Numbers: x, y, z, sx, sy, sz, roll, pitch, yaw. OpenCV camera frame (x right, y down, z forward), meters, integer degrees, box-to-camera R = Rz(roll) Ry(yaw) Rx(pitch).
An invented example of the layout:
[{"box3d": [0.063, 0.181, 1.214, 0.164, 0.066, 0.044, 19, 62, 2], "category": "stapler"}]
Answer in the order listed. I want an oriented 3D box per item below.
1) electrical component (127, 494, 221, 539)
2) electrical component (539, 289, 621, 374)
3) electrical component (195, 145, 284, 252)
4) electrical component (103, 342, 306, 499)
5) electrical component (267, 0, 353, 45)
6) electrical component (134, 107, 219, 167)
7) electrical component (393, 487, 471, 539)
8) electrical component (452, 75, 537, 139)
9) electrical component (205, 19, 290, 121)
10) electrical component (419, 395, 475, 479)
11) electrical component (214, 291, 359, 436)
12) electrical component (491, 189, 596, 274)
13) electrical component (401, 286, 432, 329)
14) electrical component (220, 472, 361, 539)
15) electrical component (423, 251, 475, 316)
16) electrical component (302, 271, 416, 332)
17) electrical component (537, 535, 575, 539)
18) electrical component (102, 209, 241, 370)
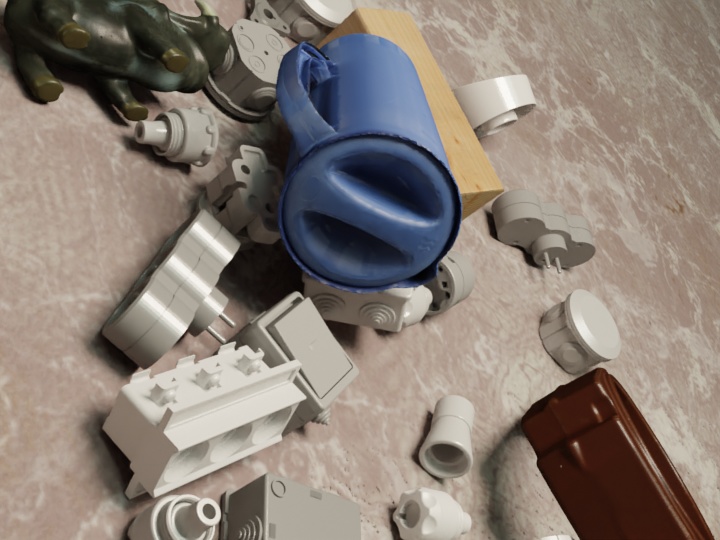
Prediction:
[{"box3d": [-0.110, 0.158, 0.656, 0.043, 0.062, 0.043, 28, 43, -31], "category": "electrical component"}, {"box3d": [0.230, 0.065, 1.121, 0.080, 0.051, 0.080, 29, 43, -31], "category": "electrical component"}, {"box3d": [-0.093, -0.050, 0.847, 0.058, 0.057, 0.078, 6, 57, -46], "category": "electrical component"}, {"box3d": [-0.103, 0.094, 0.712, 0.063, 0.078, 0.121, 43, 31, 22], "category": "electrical component"}, {"box3d": [-0.051, -0.266, 1.073, 0.080, 0.051, 0.080, 29, 43, -31], "category": "electrical component"}, {"box3d": [-0.146, -0.106, 0.845, 0.062, 0.048, 0.048, 0, 62, -40], "category": "electrical component"}, {"box3d": [0.060, 0.193, 0.834, 0.062, 0.043, 0.043, 20, 48, -40], "category": "electrical component"}, {"box3d": [0.142, -0.185, 1.189, 0.099, 0.099, 0.064, -16, 80, -52], "category": "electrical component"}, {"box3d": [-0.098, -0.177, 0.948, 0.080, 0.051, 0.080, 28, 43, -31], "category": "electrical component"}, {"box3d": [0.076, 0.136, 0.901, 0.044, 0.044, 0.065, 42, 33, -16], "category": "electrical component"}, {"box3d": [-0.047, 0.073, 0.796, 0.096, 0.061, 0.062, 53, 36, -2], "category": "electrical component"}, {"box3d": [0.203, -0.030, 1.166, 0.138, 0.052, 0.073, 21, 48, -37], "category": "electrical component"}, {"box3d": [0.040, 0.028, 0.945, 0.062, 0.043, 0.043, -13, 72, -53], "category": "electrical component"}, {"box3d": [-0.044, 0.190, 0.715, 0.100, 0.048, 0.099, 27, 44, -33], "category": "electrical component"}, {"box3d": [0.074, 0.010, 0.988, 0.047, 0.055, 0.055, -18, 76, -56], "category": "electrical component"}, {"box3d": [0.000, 0.000, 0.888, 0.100, 0.048, 0.099, 10, 45, 0], "category": "electrical component"}, {"box3d": [0.150, 0.250, 0.859, 0.080, 0.080, 0.051, 19, 43, -38], "category": "electrical component"}, {"box3d": [-0.119, 0.022, 0.763, 0.074, 0.052, 0.138, 44, 37, -14], "category": "electrical component"}]
